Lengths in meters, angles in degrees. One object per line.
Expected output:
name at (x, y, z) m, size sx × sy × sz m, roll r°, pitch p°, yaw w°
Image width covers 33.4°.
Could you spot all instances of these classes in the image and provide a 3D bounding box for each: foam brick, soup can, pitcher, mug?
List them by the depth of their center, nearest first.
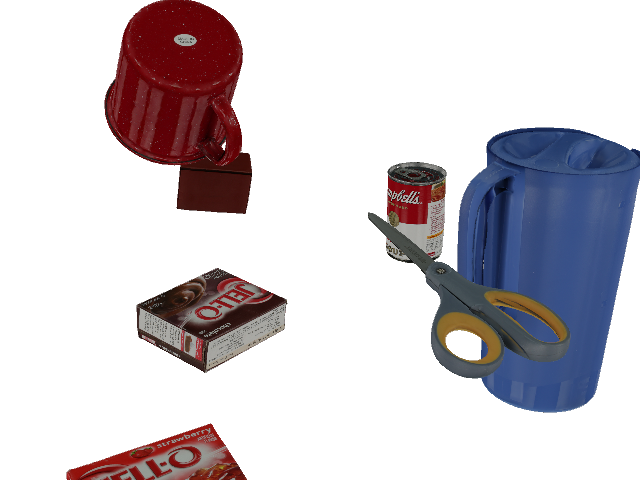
mug at (-0.093, -0.103, 0.740) m, size 0.093 × 0.117 × 0.082 m, roll -28°, pitch -18°, yaw -28°
pitcher at (0.198, 0.029, 0.953) m, size 0.149 × 0.243 × 0.145 m, roll 6°, pitch 23°, yaw 10°
foam brick at (-0.116, -0.065, 1.167) m, size 0.078 × 0.051 × 0.053 m, roll 4°, pitch 29°, yaw -7°
soup can at (0.111, -0.033, 1.248) m, size 0.068 × 0.102 × 0.068 m, roll 0°, pitch 25°, yaw 0°

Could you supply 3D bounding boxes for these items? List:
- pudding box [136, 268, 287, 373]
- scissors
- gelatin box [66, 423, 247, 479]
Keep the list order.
pudding box at (-0.100, 0.071, 0.988) m, size 0.090 × 0.039 × 0.113 m, roll 21°, pitch 32°, yaw 32°
scissors at (0.074, 0.036, 0.726) m, size 0.096 × 0.016 × 0.202 m, roll -28°, pitch 41°, yaw -35°
gelatin box at (-0.087, 0.142, 0.585) m, size 0.089 × 0.030 × 0.073 m, roll -15°, pitch 27°, yaw -20°
